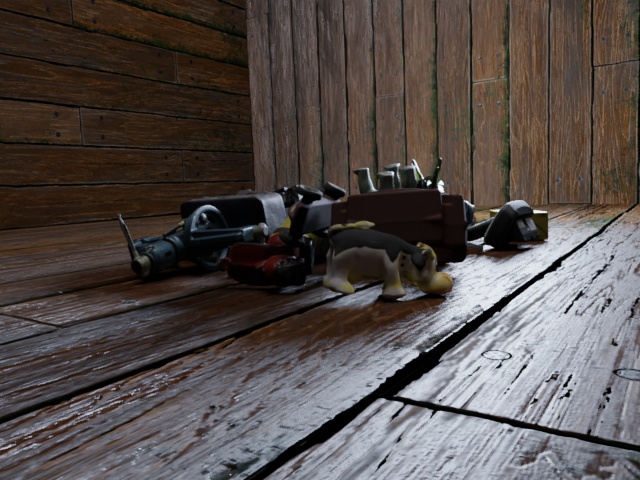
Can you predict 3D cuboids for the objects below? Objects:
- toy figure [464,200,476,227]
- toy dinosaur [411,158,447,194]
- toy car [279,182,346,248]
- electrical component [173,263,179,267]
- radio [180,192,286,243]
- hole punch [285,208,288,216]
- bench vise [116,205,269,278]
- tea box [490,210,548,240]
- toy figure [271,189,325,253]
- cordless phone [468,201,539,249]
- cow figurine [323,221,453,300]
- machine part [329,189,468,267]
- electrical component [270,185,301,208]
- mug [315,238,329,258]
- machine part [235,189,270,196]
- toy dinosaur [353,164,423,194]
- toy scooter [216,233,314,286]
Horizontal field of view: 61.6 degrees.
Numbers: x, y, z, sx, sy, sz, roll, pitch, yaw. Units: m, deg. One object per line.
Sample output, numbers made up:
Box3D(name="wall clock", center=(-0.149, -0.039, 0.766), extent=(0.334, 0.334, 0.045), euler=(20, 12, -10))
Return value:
Box3D(name="toy figure", center=(0.327, -0.046, 1.221), extent=(0.064, 0.058, 0.154), euler=(-7, -20, 19))
Box3D(name="toy dinosaur", center=(0.265, -0.096, 1.316), extent=(0.105, 0.198, 0.471), euler=(-8, 15, 9))
Box3D(name="toy car", center=(-0.012, -0.042, 0.824), extent=(0.053, 0.089, 0.202), euler=(27, 14, 14))
Box3D(name="electrical component", center=(-0.316, 0.035, 1.052), extent=(0.078, 0.045, 0.102), euler=(26, -4, -25))
Box3D(name="radio", center=(-0.178, -0.026, 1.102), extent=(0.230, 0.131, 0.073), euler=(-2, 11, 30))
Box3D(name="hole punch", center=(-0.052, -0.013, 1.287), extent=(0.142, 0.092, 0.116), euler=(-4, 34, -36))
Box3D(name="bench vise", center=(-0.208, 0.003, 0.940), extent=(0.241, 0.128, 0.223), euler=(-7, 3, 26))
Box3D(name="tea box", center=(0.484, -0.039, 1.318), extent=(0.098, 0.068, 0.169), euler=(-2, 7, 6))
Box3D(name="toy figure", center=(-0.033, -0.023, 1.030), extent=(0.089, 0.082, 0.180), euler=(-11, 39, 38))
Box3D(name="cordless phone", center=(0.366, -0.017, 1.173), extent=(0.184, 0.088, 0.146), euler=(-21, -7, 37))
Box3D(name="cow figurine", center=(0.091, 0.026, 0.698), extent=(0.167, 0.098, 0.068), euler=(3, 1, -5))
Box3D(name="machine part", center=(0.124, -0.013, 0.835), extent=(0.201, 0.087, 0.201), euler=(-3, -12, 14))
Box3D(name="electrical component", center=(-0.079, -0.091, 1.379), extent=(0.115, 0.058, 0.134), euler=(-21, -17, 29))
Box3D(name="mug", center=(-0.002, -0.003, 1.113), extent=(0.109, 0.080, 0.107), euler=(-1, 16, -19))
Box3D(name="machine part", center=(-0.174, -0.042, 1.238), extent=(0.179, 0.056, 0.179), euler=(-14, 44, 14))
Box3D(name="toy dinosaur", center=(0.161, -0.070, 1.219), extent=(0.131, 0.192, 0.405), euler=(-11, 13, -1))
Box3D(name="toy scooter", center=(-0.081, 0.031, 0.829), extent=(0.135, 0.075, 0.184), euler=(1, 10, 6))
